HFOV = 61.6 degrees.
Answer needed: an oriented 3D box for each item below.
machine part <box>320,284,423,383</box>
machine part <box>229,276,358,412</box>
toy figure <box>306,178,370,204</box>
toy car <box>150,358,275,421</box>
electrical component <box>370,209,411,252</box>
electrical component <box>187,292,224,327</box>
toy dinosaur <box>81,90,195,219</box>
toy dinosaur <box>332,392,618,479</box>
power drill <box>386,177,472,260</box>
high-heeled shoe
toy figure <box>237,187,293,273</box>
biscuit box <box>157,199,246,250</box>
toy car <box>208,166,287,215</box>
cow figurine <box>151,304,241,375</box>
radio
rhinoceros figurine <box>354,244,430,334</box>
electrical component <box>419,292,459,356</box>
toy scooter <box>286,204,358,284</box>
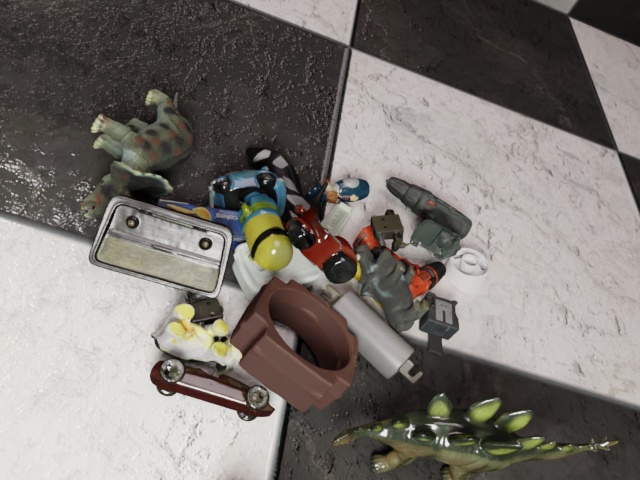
[{"bbox_3d":[0.092,0.178,1.016,0.243,0.079,0.079,43,49,12],"label":"machine part"},{"bbox_3d":[-0.040,0.172,0.906,0.201,0.087,0.201,38,22,-7],"label":"machine part"},{"bbox_3d":[0.040,-0.114,1.246,0.154,0.057,0.064,-7,18,-26],"label":"toy figure"},{"bbox_3d":[-0.168,0.234,0.849,0.202,0.089,0.053,18,52,-7],"label":"toy car"},{"bbox_3d":[0.148,-0.019,1.132,0.078,0.045,0.102,-11,46,-8],"label":"electrical component"},{"bbox_3d":[-0.205,0.129,0.963,0.063,0.021,0.094,-9,56,-29],"label":"electrical component"},{"bbox_3d":[-0.336,-0.196,1.114,0.192,0.131,0.405,40,43,-5],"label":"toy dinosaur"},{"bbox_3d":[0.249,0.330,0.880,0.471,0.198,0.105,8,54,-15],"label":"toy dinosaur"},{"bbox_3d":[0.248,-0.050,1.248,0.232,0.086,0.207,29,23,-7],"label":"power drill"},{"bbox_3d":[-0.094,-0.107,1.191,0.249,0.086,0.145,27,77,23],"label":"high-heeled shoe"},{"bbox_3d":[-0.106,-0.022,0.999,0.082,0.089,0.180,-5,58,-18],"label":"toy figure"},{"bbox_3d":[-0.219,-0.025,1.055,0.203,0.062,0.059,7,52,-18],"label":"biscuit box"},{"bbox_3d":[-0.155,-0.100,1.128,0.162,0.109,0.103,-3,31,-12],"label":"toy car"},{"bbox_3d":[-0.192,0.178,0.895,0.167,0.098,0.068,31,41,-23],"label":"cow figurine"},{"bbox_3d":[-0.273,0.009,0.956,0.229,0.073,0.131,17,89,-11],"label":"radio"},{"bbox_3d":[0.132,0.088,1.053,0.073,0.112,0.190,6,51,-62],"label":"rhinoceros figurine"},{"bbox_3d":[0.243,0.173,1.106,0.075,0.047,0.119,21,46,-6],"label":"electrical component"},{"bbox_3d":[-0.002,-0.003,1.021,0.183,0.075,0.135,40,18,-35],"label":"toy scooter"}]
